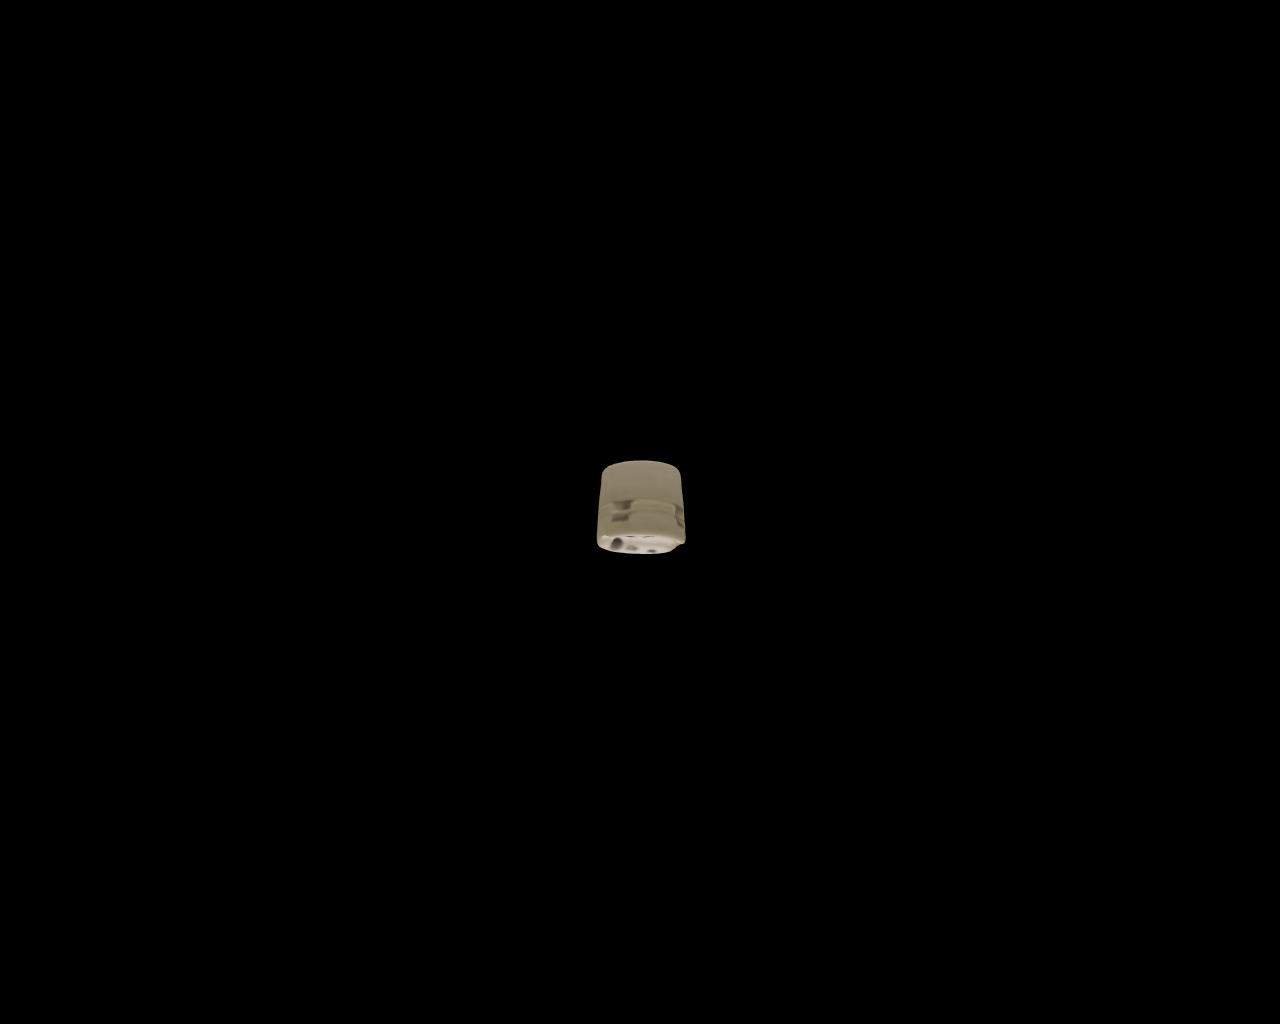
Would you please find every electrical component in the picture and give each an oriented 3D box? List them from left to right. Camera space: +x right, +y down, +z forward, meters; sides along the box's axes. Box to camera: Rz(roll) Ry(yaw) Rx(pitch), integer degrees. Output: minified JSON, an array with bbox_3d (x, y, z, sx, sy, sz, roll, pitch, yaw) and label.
[{"bbox_3d":[0.001,-0.003,0.650,0.055,0.047,0.055,0,-15,0],"label":"electrical component"}]
